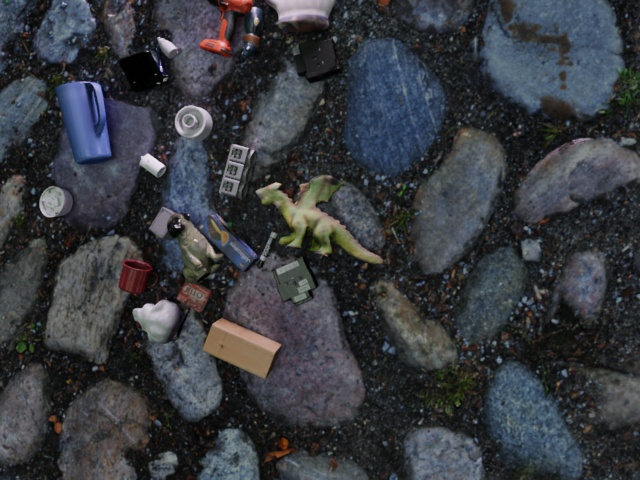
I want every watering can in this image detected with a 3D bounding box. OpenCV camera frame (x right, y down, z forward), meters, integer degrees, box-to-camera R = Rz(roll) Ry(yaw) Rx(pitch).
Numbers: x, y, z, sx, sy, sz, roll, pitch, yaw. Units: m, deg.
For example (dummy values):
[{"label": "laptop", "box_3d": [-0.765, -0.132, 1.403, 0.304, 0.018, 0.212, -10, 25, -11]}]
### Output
[{"label": "watering can", "box_3d": [-0.008, -0.726, 1.522, 0.348, 0.104, 0.224, -3, 93, -4]}]

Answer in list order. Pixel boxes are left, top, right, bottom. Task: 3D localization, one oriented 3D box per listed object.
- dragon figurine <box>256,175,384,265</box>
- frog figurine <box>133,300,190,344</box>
[{"label": "dragon figurine", "box_3d": [0.005, -0.076, 1.516, 0.410, 0.121, 0.244, 11, 83, 7]}, {"label": "frog figurine", "box_3d": [-0.499, 0.242, 1.572, 0.159, 0.125, 0.135, 21, 113, -4]}]
